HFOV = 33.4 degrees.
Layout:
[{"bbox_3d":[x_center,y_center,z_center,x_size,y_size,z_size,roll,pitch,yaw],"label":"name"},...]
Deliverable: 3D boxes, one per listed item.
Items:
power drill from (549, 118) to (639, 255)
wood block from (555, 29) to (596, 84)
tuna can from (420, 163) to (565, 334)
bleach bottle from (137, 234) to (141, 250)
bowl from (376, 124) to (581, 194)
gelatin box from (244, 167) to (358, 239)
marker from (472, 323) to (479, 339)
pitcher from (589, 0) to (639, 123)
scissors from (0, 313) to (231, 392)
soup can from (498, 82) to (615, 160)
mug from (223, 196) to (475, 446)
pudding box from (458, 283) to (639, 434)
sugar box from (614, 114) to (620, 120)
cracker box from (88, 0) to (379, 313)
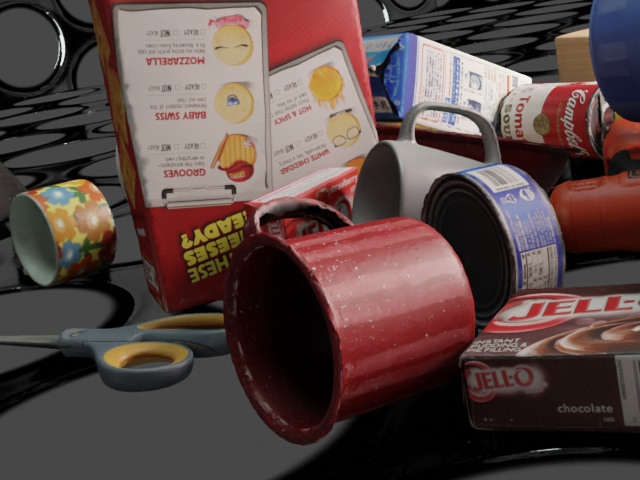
[{"bbox_3d":[0.248,-0.043,0.688,0.185,0.057,0.187,-4,15,20],"label":"power drill"},{"bbox_3d":[0.333,-0.163,1.038,0.090,0.091,0.206,-16,15,-24],"label":"wood block"},{"bbox_3d":[0.088,0.004,0.554,0.033,0.086,0.086,-14,15,-23],"label":"tuna can"},{"bbox_3d":[-0.077,-0.054,0.844,0.103,0.068,0.250,-15,29,23],"label":"bleach bottle"},{"bbox_3d":[0.101,-0.049,0.764,0.162,0.055,0.162,7,6,-1],"label":"bowl"},{"bbox_3d":[-0.004,0.001,0.651,0.030,0.073,0.089,0,17,33],"label":"gelatin box"},{"bbox_3d":[0.019,0.054,0.538,0.121,0.020,0.020,-9,14,1],"label":"marker"},{"bbox_3d":[0.286,-0.137,0.642,0.243,0.149,0.144,-1,35,44],"label":"pitcher"},{"bbox_3d":[-0.139,0.065,0.607,0.202,0.016,0.096,-6,15,14],"label":"scissors"},{"bbox_3d":[0.215,-0.104,0.928,0.068,0.068,0.102,-19,17,-34],"label":"soup can"},{"bbox_3d":[0.008,0.027,0.482,0.081,0.093,0.117,-13,55,-33],"label":"mug"},{"bbox_3d":[0.126,0.047,0.453,0.114,0.039,0.089,-2,16,27],"label":"pudding box"},{"bbox_3d":[0.334,-0.090,0.843,0.093,0.048,0.177,-21,17,-38],"label":"sugar box"},{"bbox_3d":[-0.051,-0.078,0.703,0.164,0.214,0.072,-13,13,-16],"label":"cracker box"}]
